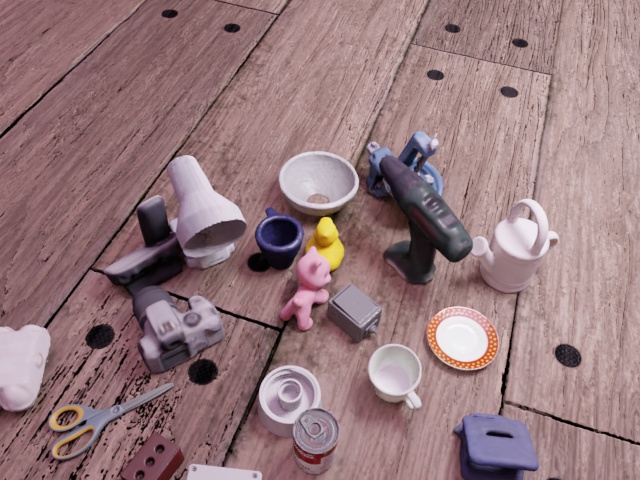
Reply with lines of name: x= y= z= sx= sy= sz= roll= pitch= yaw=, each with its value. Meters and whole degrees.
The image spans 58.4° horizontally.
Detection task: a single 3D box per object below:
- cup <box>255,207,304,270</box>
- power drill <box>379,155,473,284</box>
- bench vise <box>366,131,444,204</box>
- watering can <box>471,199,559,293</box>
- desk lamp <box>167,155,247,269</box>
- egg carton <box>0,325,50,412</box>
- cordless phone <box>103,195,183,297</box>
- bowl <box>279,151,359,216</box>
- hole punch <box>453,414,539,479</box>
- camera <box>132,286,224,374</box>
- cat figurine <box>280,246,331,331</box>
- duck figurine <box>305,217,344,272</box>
cup: x=-0.082 y=0.003 z=1.108 sx=0.092 sy=0.095 sz=0.117 roll=-16 pitch=54 yaw=-15
power drill: x=0.179 y=-0.022 z=1.069 sx=0.076 sy=0.208 sz=0.229 roll=-30 pitch=59 yaw=-24
bench vise: x=0.163 y=-0.144 z=1.159 sx=0.207 sy=0.220 sz=0.122 roll=30 pitch=56 yaw=20
watering can: x=0.365 y=0.009 z=1.064 sx=0.173 sy=0.194 sz=0.100 roll=-30 pitch=58 yaw=-24
desk lamp: x=-0.221 y=-0.038 z=1.057 sx=0.118 sy=0.214 sz=0.202 roll=-22 pitch=56 yaw=-19
egg carton: x=-0.504 y=0.209 z=0.935 sx=0.107 sy=0.069 sz=0.150 roll=-4 pitch=52 yaw=-6
cordless phone: x=-0.328 y=0.003 z=1.036 sx=0.094 sy=0.185 sz=0.148 roll=38 pitch=59 yaw=25
bowl: x=-0.004 y=-0.107 z=1.213 sx=0.167 sy=0.075 sz=0.167 roll=2 pitch=51 yaw=-2
hole punch: x=0.268 y=0.315 z=0.879 sx=0.108 sy=0.091 sz=0.101 roll=6 pitch=51 yaw=2
camera: x=-0.258 y=0.133 z=0.990 sx=0.143 sy=0.101 sz=0.136 roll=-26 pitch=57 yaw=-22
cat figurine: x=-0.021 y=0.080 z=1.035 sx=0.067 sy=0.118 sz=0.128 roll=21 pitch=53 yaw=14
duck figurine: x=0.010 y=0.004 z=1.118 sx=0.077 sy=0.086 sz=0.104 roll=3 pitch=51 yaw=0
